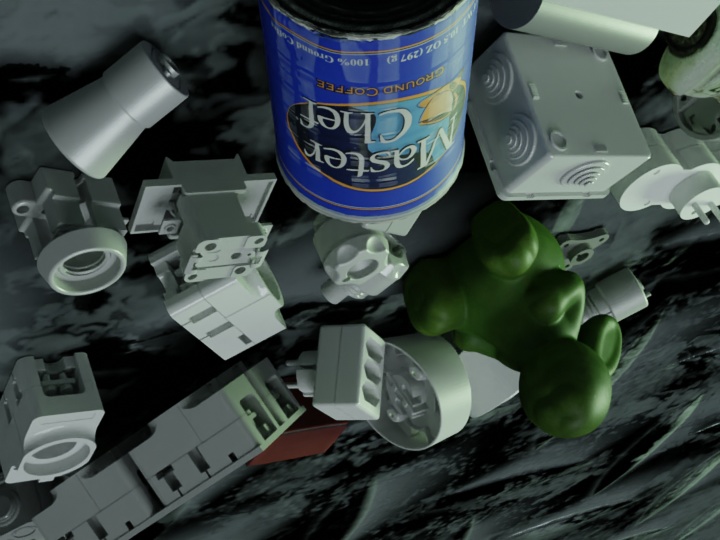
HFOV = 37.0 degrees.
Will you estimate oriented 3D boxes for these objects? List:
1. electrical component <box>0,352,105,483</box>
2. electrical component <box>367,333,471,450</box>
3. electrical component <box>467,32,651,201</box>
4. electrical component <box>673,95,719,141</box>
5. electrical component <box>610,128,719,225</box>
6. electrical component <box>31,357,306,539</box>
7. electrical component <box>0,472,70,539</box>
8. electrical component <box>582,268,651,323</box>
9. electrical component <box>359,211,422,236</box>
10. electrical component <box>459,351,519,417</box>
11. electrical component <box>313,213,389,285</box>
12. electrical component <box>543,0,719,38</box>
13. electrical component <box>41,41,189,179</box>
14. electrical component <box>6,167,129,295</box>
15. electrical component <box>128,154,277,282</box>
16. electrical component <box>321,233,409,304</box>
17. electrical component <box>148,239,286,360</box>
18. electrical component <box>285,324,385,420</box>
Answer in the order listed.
[{"bbox_3d":[-0.216,0.106,0.743,0.050,0.055,0.089,-2,144,-35],"label":"electrical component"},{"bbox_3d":[0.043,0.100,0.897,0.064,0.099,0.099,-13,149,-33],"label":"electrical component"},{"bbox_3d":[0.115,-0.091,0.637,0.100,0.099,0.048,-4,157,-34],"label":"electrical component"},{"bbox_3d":[0.255,-0.116,0.749,0.047,0.055,0.055,-2,144,-42],"label":"electrical component"},{"bbox_3d":[0.249,-0.063,0.809,0.138,0.073,0.052,-4,145,-34],"label":"electrical component"},{"bbox_3d":[-0.144,0.142,0.807,0.186,0.060,0.105,-35,179,16],"label":"electrical component"},{"bbox_3d":[-0.265,0.191,0.849,0.080,0.051,0.080,-19,150,-11],"label":"electrical component"},{"bbox_3d":[0.224,0.029,0.976,0.078,0.040,0.040,-28,151,6],"label":"electrical component"},{"bbox_3d":[0.006,-0.064,0.634,0.077,0.047,0.065,9,121,-45],"label":"electrical component"},{"bbox_3d":[0.116,0.081,0.945,0.099,0.064,0.099,-39,180,0],"label":"electrical component"},{"bbox_3d":[-0.010,-0.025,0.683,0.043,0.062,0.043,-19,151,-11],"label":"electrical component"},{"bbox_3d":[0.136,-0.181,0.541,0.150,0.061,0.089,1,142,-39],"label":"electrical component"},{"bbox_3d":[-0.118,-0.081,0.530,0.065,0.044,0.044,-36,150,10],"label":"electrical component"},{"bbox_3d":[-0.155,-0.020,0.585,0.066,0.055,0.048,6,138,-44],"label":"electrical component"},{"bbox_3d":[-0.086,-0.029,0.616,0.081,0.063,0.042,-7,145,-30],"label":"electrical component"},{"bbox_3d":[0.000,0.000,0.751,0.062,0.043,0.043,-39,149,25],"label":"electrical component"},{"bbox_3d":[-0.087,0.012,0.696,0.056,0.050,0.089,-28,151,5],"label":"electrical component"},{"bbox_3d":[-0.025,0.082,0.851,0.077,0.065,0.047,-4,158,22],"label":"electrical component"}]
